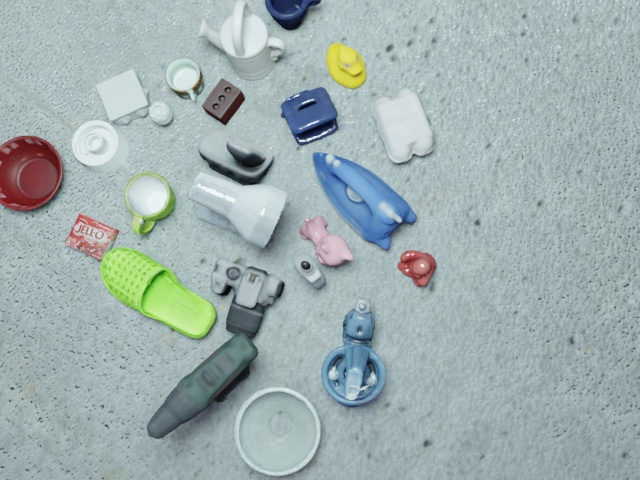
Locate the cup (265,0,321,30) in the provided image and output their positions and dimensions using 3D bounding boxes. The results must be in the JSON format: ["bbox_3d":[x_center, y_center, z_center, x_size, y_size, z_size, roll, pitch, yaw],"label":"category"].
[{"bbox_3d":[-0.054,-0.495,1.222,0.117,0.095,0.092,-6,82,2],"label":"cup"}]

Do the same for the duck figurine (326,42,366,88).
[{"bbox_3d":[0.055,-0.379,1.207,0.077,0.086,0.104,-36,82,-2],"label":"duck figurine"}]

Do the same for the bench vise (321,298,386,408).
[{"bbox_3d":[0.056,0.215,1.063,0.121,0.220,0.207,-9,82,2],"label":"bench vise"}]

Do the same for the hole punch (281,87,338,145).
[{"bbox_3d":[-0.025,-0.265,1.193,0.108,0.091,0.101,-23,82,0],"label":"hole punch"}]

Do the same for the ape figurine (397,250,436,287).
[{"bbox_3d":[0.198,0.054,1.142,0.076,0.092,0.078,-12,82,1],"label":"ape figurine"}]

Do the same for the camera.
[{"bbox_3d":[-0.157,0.118,1.145,0.143,0.101,0.137,17,84,5],"label":"camera"}]

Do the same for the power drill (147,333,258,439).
[{"bbox_3d":[-0.205,0.269,1.074,0.075,0.208,0.230,44,87,7],"label":"power drill"}]

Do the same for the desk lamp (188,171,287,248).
[{"bbox_3d":[-0.160,-0.064,1.112,0.203,0.213,0.118,21,84,5],"label":"desk lamp"}]

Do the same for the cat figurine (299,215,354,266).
[{"bbox_3d":[0.011,0.004,1.144,0.067,0.118,0.128,-38,83,-2],"label":"cat figurine"}]

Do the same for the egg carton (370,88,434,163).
[{"bbox_3d":[0.173,-0.239,1.192,0.107,0.069,0.150,-21,82,0],"label":"egg carton"}]

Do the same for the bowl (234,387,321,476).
[{"bbox_3d":[-0.080,0.368,1.123,0.167,0.075,0.167,0,83,3],"label":"bowl"}]

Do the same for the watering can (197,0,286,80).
[{"bbox_3d":[-0.160,-0.410,1.166,0.173,0.194,0.101,-12,82,1],"label":"watering can"}]

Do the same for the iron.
[{"bbox_3d":[0.072,-0.104,1.143,0.258,0.141,0.119,43,86,7],"label":"iron"}]

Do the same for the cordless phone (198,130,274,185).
[{"bbox_3d":[-0.177,-0.182,1.142,0.147,0.185,0.094,22,84,5],"label":"cordless phone"}]

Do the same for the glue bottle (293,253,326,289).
[{"bbox_3d":[-0.022,0.056,1.111,0.037,0.173,0.078,-40,82,-3],"label":"glue bottle"}]
